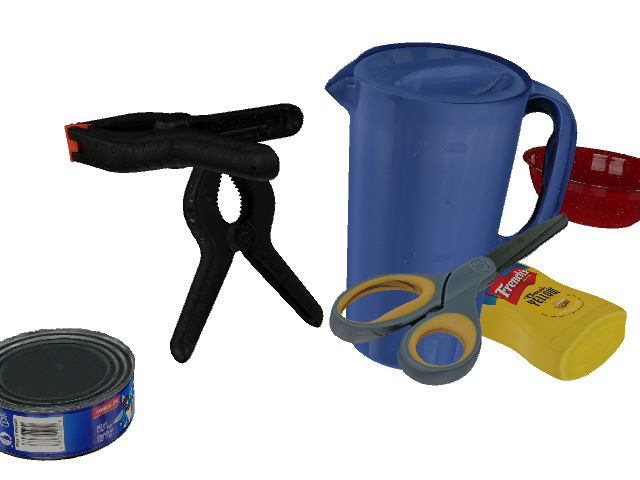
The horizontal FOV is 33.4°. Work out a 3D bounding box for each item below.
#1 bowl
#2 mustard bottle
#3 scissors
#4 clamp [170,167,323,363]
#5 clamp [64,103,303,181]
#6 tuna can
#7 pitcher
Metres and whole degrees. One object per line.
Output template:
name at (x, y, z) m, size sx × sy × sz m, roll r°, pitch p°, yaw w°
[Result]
bowl at (0.290, -0.053, 1.125) m, size 0.162 × 0.055 × 0.162 m, roll 6°, pitch 20°, yaw -2°
mustard bottle at (0.181, 0.059, 0.998) m, size 0.096 × 0.058 × 0.192 m, roll -27°, pitch 37°, yaw -32°
scissors at (0.102, 0.033, 0.645) m, size 0.201 × 0.016 × 0.096 m, roll -15°, pitch 43°, yaw -26°
clamp at (-0.071, 0.001, 0.993) m, size 0.164 × 0.210 × 0.036 m, roll -3°, pitch 0°, yaw -37°
clamp at (-0.095, -0.075, 0.770) m, size 0.172 × 0.039 × 0.120 m, roll 6°, pitch 19°, yaw 15°
tuna can at (-0.143, 0.082, 0.577) m, size 0.086 × 0.034 × 0.086 m, roll 2°, pitch 23°, yaw -1°
pitcher at (0.092, -0.023, 0.831) m, size 0.144 × 0.243 × 0.149 m, roll -21°, pitch 37°, yaw -37°
